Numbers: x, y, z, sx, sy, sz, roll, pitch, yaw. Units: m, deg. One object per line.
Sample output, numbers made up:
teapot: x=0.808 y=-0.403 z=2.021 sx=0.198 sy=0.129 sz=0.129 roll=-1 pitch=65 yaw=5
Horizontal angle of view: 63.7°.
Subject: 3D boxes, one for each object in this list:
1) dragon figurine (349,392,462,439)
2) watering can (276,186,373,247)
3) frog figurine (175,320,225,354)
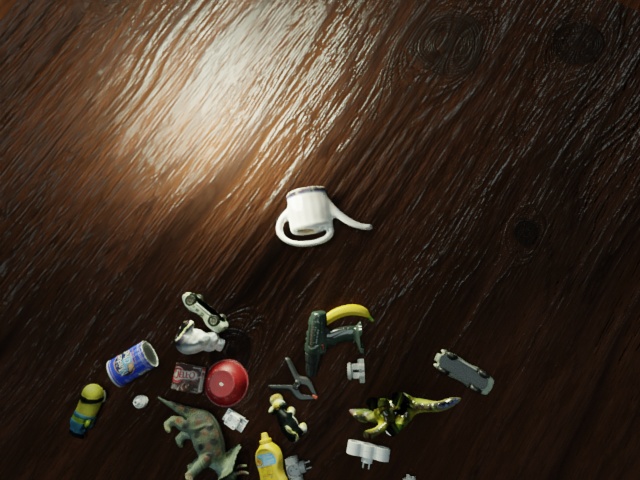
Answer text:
dragon figurine: x=0.268 y=0.525 z=1.610 sx=0.407 sy=0.123 sz=0.241 roll=-17 pitch=-15 yaw=24
watering can: x=0.006 y=-0.095 z=1.881 sx=0.347 sy=0.227 sz=0.102 roll=-10 pitch=-17 yaw=4
frog figurine: x=-0.421 y=0.360 z=1.803 sx=0.158 sy=0.125 sz=0.135 roll=39 pitch=-47 yaw=-16
